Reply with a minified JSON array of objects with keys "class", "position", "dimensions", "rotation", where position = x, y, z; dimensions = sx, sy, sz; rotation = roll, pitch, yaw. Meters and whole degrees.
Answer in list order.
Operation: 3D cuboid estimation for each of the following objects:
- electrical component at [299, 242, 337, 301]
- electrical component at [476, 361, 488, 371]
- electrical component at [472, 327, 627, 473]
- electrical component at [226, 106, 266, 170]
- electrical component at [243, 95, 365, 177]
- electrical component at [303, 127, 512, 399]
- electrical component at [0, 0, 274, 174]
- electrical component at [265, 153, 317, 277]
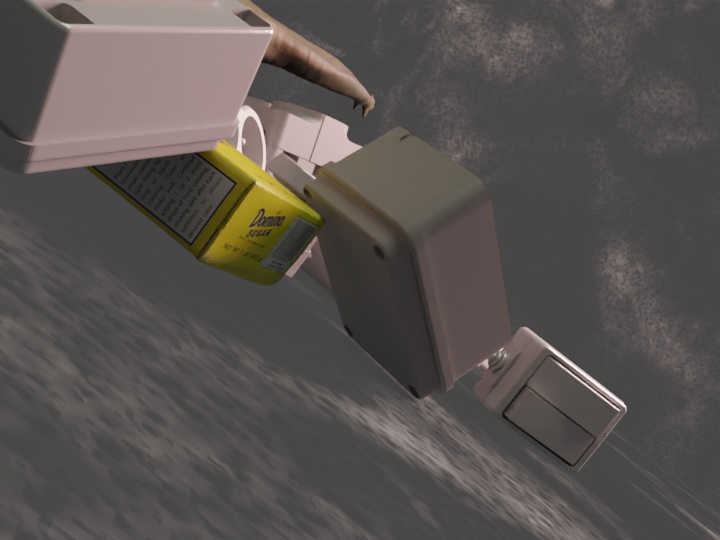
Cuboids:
[{"class":"electrical component","position":[0.001,-0.018,0.703],"dimensions":[0.043,0.079,0.077],"rotation":[33,5,-44]},{"class":"electrical component","position":[0.069,0.041,0.835],"dimensions":[0.078,0.058,0.057],"rotation":[40,1,35]},{"class":"electrical component","position":[0.128,0.088,0.751],"dimensions":[0.096,0.061,0.061],"rotation":[37,3,-15]},{"class":"electrical component","position":[-0.112,-0.082,0.625],"dimensions":[0.074,0.052,0.138],"rotation":[-2,-13,14]},{"class":"electrical component","position":[-0.031,-0.073,0.786],"dimensions":[0.105,0.060,0.186],"rotation":[19,0,43]},{"class":"electrical component","position":[0.024,-0.002,0.526],"dimensions":[0.078,0.057,0.113],"rotation":[40,-25,43]},{"class":"electrical component","position":[-0.107,-0.090,0.384],"dimensions":[0.109,0.056,0.109],"rotation":[39,29,21]},{"class":"electrical component","position":[-0.046,-0.034,0.632],"dimensions":[0.066,0.055,0.048],"rotation":[40,4,35]}]
